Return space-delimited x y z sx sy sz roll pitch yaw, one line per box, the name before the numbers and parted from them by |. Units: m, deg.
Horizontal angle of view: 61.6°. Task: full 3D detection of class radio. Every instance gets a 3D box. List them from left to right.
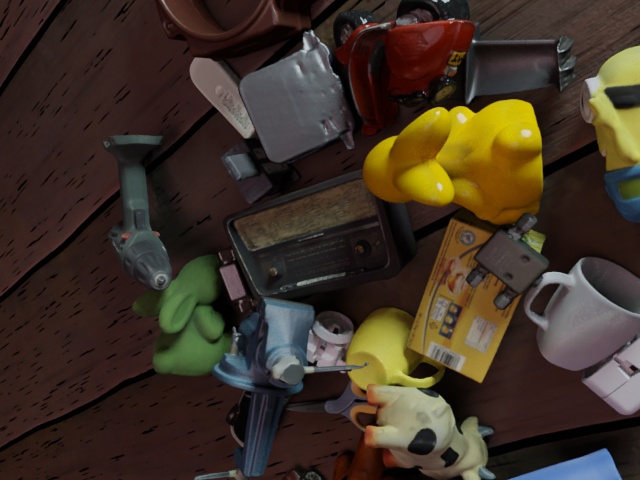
radio | -0.001 -0.002 0.675 0.230 0.073 0.131 -15 97 33

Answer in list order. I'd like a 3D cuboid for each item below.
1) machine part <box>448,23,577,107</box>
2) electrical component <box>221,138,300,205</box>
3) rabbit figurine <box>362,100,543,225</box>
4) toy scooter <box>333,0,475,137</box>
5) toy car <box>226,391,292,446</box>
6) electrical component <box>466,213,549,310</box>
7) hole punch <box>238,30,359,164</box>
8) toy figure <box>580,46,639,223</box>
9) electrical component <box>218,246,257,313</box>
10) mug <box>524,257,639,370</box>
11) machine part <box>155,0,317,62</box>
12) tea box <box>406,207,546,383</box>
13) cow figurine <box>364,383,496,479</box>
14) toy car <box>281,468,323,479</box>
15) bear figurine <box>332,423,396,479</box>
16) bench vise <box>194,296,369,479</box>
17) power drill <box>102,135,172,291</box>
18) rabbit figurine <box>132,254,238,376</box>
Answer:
machine part | 0.180 -0.174 0.535 0.139 0.039 0.084 13 107 34
electrical component | -0.083 -0.085 0.669 0.048 0.119 0.075 -35 90 33
rabbit figurine | 0.121 -0.067 0.519 0.173 0.162 0.121 -2 97 22
toy scooter | 0.080 -0.174 0.559 0.184 0.075 0.135 16 113 51
toy car | -0.085 0.240 0.815 0.074 0.056 0.201 36 119 23
electrical component | 0.188 0.021 0.525 0.063 0.021 0.094 40 117 12
hole punch | -0.022 -0.156 0.642 0.116 0.092 0.142 -22 92 6
toy figure | 0.295 -0.080 0.478 0.089 0.082 0.180 -20 88 14
electrical component | -0.109 0.055 0.760 0.045 0.078 0.102 -20 90 5
mug | 0.259 0.079 0.542 0.110 0.081 0.107 14 126 -7
machine part | -0.105 -0.324 0.624 0.201 0.087 0.201 -6 101 31
tea box | 0.171 0.059 0.600 0.098 0.068 0.169 25 115 19
cow figurine | 0.135 0.233 0.634 0.127 0.085 0.194 -5 143 22
toy car | 0.015 0.440 0.825 0.202 0.053 0.089 43 125 10
bear figurine | 0.114 0.363 0.722 0.196 0.132 0.120 28 120 -1
bench vise | -0.067 0.189 0.665 0.224 0.129 0.240 10 88 60
power drill | -0.256 -0.044 0.768 0.232 0.086 0.207 11 110 60
rabbit figurine | -0.194 0.102 0.790 0.121 0.159 0.170 17 99 34
